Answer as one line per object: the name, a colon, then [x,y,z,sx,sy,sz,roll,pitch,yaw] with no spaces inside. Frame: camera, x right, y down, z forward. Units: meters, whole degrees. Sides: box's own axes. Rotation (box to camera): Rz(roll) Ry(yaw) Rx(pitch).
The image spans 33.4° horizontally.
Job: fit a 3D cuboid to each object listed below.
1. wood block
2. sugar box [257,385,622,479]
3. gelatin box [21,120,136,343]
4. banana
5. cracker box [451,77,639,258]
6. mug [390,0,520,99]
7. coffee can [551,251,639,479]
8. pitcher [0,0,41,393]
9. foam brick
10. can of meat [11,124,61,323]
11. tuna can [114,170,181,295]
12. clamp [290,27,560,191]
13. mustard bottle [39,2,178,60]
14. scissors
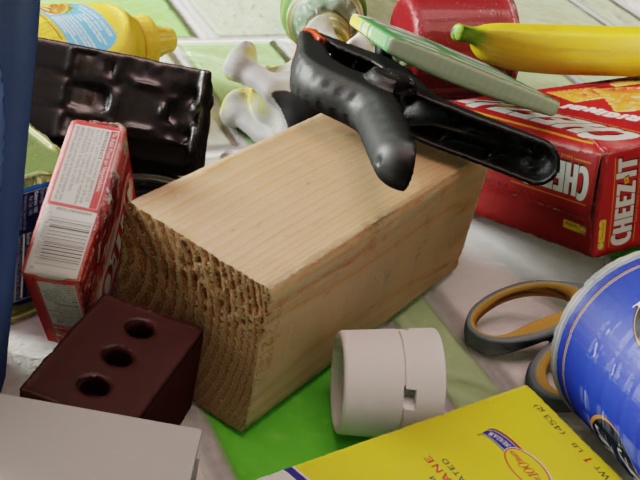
wood block: [-0.004,0.001,0.574,0.091,0.090,0.205,29,36,24]
sugar box: [0.045,0.124,0.444,0.175,0.048,0.093,-11,40,-33]
gelatin box: [-0.113,-0.002,0.519,0.030,0.073,0.089,9,60,1]
banana: [0.195,-0.135,0.763,0.198,0.037,0.069,4,14,12]
cracker box: [0.196,-0.060,0.706,0.213,0.072,0.164,-11,21,-32]
mug: [0.100,-0.153,0.851,0.081,0.093,0.117,-3,5,-13]
coffee can: [0.180,0.076,0.479,0.102,0.103,0.140,2,21,-15]
pitcher: [-0.173,-0.024,0.417,0.145,0.243,0.149,12,33,0]
foam brick: [-0.092,0.071,0.476,0.053,0.051,0.078,18,33,9]
can of meat: [-0.176,-0.020,0.557,0.102,0.084,0.057,35,39,31]
tuna can: [-0.098,-0.004,0.603,0.086,0.034,0.086,8,33,-5]
clamp: [0.032,-0.070,0.568,0.172,0.039,0.120,32,23,35]
mustard bottle: [-0.186,-0.130,0.742,0.191,0.058,0.096,-16,42,-35]
scissors: [0.182,0.041,0.593,0.201,0.016,0.096,-13,46,-6]
